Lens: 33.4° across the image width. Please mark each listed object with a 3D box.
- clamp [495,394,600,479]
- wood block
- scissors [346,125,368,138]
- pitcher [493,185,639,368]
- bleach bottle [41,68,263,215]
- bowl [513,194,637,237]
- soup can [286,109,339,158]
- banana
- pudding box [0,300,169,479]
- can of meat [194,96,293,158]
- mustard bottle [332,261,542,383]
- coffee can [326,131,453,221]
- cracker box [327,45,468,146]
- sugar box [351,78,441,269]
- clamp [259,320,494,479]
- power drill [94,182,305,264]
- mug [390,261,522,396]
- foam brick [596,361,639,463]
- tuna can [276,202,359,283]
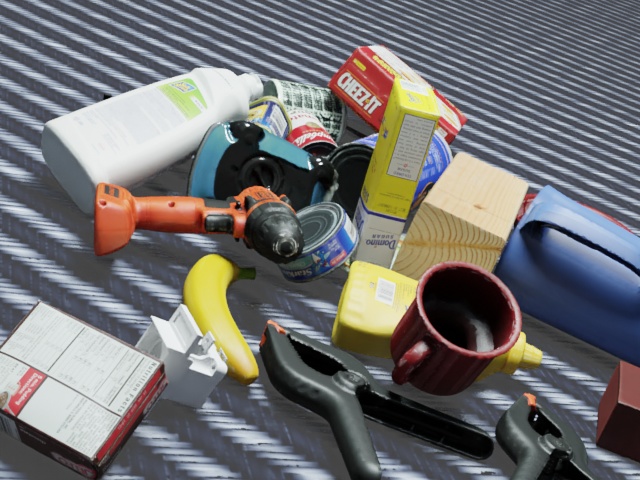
[{"bbox_3d":[0.177,0.178,0.853,0.120,0.039,0.171,21,17,-23],"label":"clamp"},{"bbox_3d":[0.150,-0.014,1.119,0.091,0.090,0.205,26,23,8],"label":"wood block"},{"bbox_3d":[0.088,-0.112,1.411,0.202,0.016,0.096,25,26,17],"label":"scissors"},{"bbox_3d":[0.302,0.050,1.078,0.243,0.145,0.149,29,26,17],"label":"pitcher"},{"bbox_3d":[-0.159,-0.119,1.119,0.250,0.068,0.103,-28,67,-33],"label":"bleach bottle"},{"bbox_3d":[0.291,0.006,1.252,0.162,0.055,0.162,14,26,-7],"label":"bowl"},{"bbox_3d":[-0.017,-0.108,1.282,0.068,0.068,0.102,6,27,-22],"label":"soup can"},{"bbox_3d":[-0.087,0.059,0.938,0.069,0.037,0.198,11,26,-9],"label":"banana"},{"bbox_3d":[-0.177,0.104,0.751,0.113,0.039,0.090,25,55,14],"label":"pudding box"},{"bbox_3d":[-0.088,-0.113,1.221,0.102,0.057,0.084,-20,23,17],"label":"can of meat"},{"bbox_3d":[0.111,0.083,0.982,0.191,0.058,0.096,17,35,-1],"label":"mustard bottle"},{"bbox_3d":[0.079,-0.075,1.231,0.103,0.103,0.140,28,28,22],"label":"coffee can"},{"bbox_3d":[0.106,-0.178,1.401,0.164,0.072,0.213,41,17,1],"label":"cracker box"},{"bbox_3d":[0.071,-0.064,1.068,0.048,0.176,0.093,16,24,-7],"label":"sugar box"},{"bbox_3d":[0.019,0.130,0.854,0.210,0.036,0.164,31,20,29],"label":"clamp"},{"bbox_3d":[-0.113,-0.014,0.984,0.187,0.057,0.184,2,10,-12],"label":"power drill"},{"bbox_3d":[0.101,0.083,0.885,0.093,0.082,0.117,43,51,13],"label":"mug"},{"bbox_3d":[0.282,0.155,0.953,0.053,0.051,0.078,22,26,8],"label":"foam brick"},{"bbox_3d":[-0.007,0.001,1.050,0.086,0.033,0.086,-23,30,14],"label":"tuna can"}]
